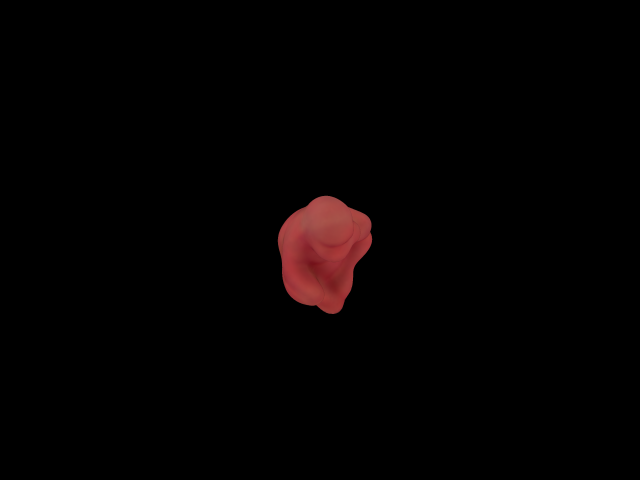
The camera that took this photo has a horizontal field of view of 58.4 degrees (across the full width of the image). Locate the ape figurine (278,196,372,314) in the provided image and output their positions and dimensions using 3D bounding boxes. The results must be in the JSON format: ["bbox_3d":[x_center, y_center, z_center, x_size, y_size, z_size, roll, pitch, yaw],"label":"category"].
[{"bbox_3d":[0.004,0.001,0.400,0.078,0.092,0.076,-30,70,-11],"label":"ape figurine"}]
